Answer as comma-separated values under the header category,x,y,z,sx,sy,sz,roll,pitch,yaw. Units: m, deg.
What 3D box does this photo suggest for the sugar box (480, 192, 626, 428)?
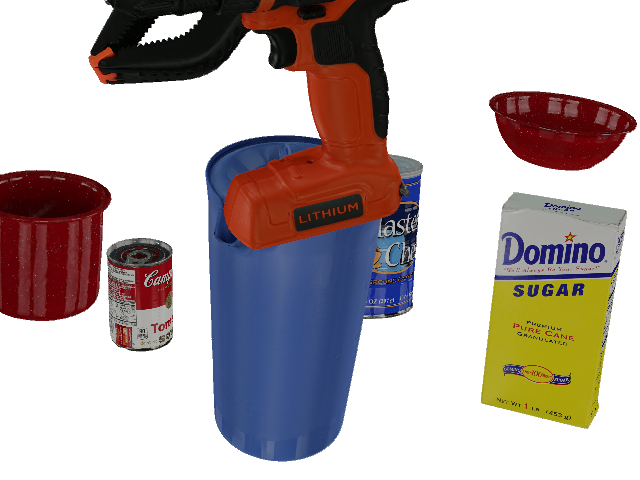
category,x,y,z,sx,sy,sz,roll,pitch,yaw
sugar box,0.185,0.056,0.856,0.093,0.176,0.048,10,23,22

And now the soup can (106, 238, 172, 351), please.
category,x,y,z,sx,sy,sz,roll,pitch,yaw
soup can,-0.190,0.057,1.125,0.068,0.102,0.068,2,23,-1

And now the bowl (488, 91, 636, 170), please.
category,x,y,z,sx,sy,sz,roll,pitch,yaw
bowl,0.264,-0.118,1.184,0.162,0.055,0.162,5,23,-2

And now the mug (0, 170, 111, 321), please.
category,x,y,z,sx,sy,sz,roll,pitch,yaw
mug,-0.207,0.005,0.750,0.117,0.081,0.093,-6,27,-29

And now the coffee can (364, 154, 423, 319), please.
category,x,y,z,sx,sy,sz,roll,pitch,yaw
coffee can,0.043,-0.007,1.026,0.103,0.140,0.103,2,15,-1

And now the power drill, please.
category,x,y,z,sx,sy,sz,roll,pitch,yaw
power drill,-0.020,-0.089,0.578,0.184,0.188,0.057,-13,38,-17

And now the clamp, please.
category,x,y,z,sx,sy,sz,roll,pitch,yaw
clamp,-0.064,-0.169,0.752,0.210,0.165,0.036,-40,-20,-8

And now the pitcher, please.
category,x,y,z,sx,sy,sz,roll,pitch,yaw
pitcher,-0.019,0.045,0.838,0.149,0.243,0.145,-2,32,-12
